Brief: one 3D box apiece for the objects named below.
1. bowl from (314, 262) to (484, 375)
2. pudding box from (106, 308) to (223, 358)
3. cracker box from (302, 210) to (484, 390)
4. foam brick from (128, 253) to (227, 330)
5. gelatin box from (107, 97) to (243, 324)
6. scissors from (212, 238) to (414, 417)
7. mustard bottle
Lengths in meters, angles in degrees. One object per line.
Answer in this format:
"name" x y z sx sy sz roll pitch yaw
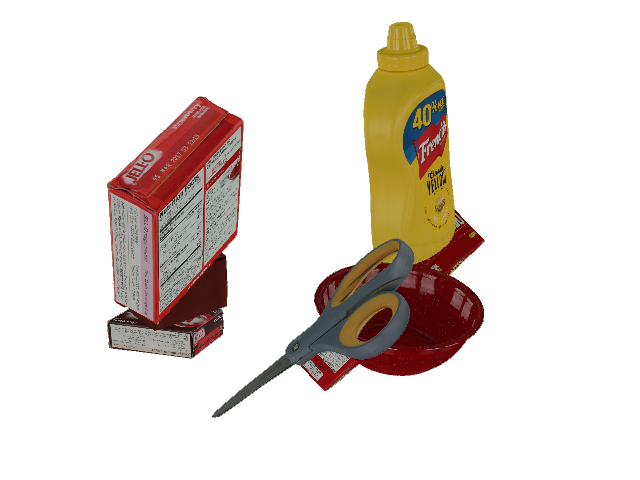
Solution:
"bowl" 0.073 0.082 1.024 0.162 0.055 0.162 3 28 -2
"pudding box" -0.185 0.105 1.278 0.114 0.039 0.090 3 13 18
"cracker box" 0.078 0.065 1.270 0.214 0.072 0.164 -48 -8 31
"foam brick" -0.129 0.038 0.959 0.078 0.051 0.053 -18 28 -32
"gelatin box" -0.070 -0.014 0.518 0.030 0.089 0.073 27 52 15
"scissors" -0.005 0.081 0.734 0.016 0.202 0.096 36 16 -26
"mustard bottle" 0.072 -0.083 0.877 0.058 0.191 0.096 10 28 33
